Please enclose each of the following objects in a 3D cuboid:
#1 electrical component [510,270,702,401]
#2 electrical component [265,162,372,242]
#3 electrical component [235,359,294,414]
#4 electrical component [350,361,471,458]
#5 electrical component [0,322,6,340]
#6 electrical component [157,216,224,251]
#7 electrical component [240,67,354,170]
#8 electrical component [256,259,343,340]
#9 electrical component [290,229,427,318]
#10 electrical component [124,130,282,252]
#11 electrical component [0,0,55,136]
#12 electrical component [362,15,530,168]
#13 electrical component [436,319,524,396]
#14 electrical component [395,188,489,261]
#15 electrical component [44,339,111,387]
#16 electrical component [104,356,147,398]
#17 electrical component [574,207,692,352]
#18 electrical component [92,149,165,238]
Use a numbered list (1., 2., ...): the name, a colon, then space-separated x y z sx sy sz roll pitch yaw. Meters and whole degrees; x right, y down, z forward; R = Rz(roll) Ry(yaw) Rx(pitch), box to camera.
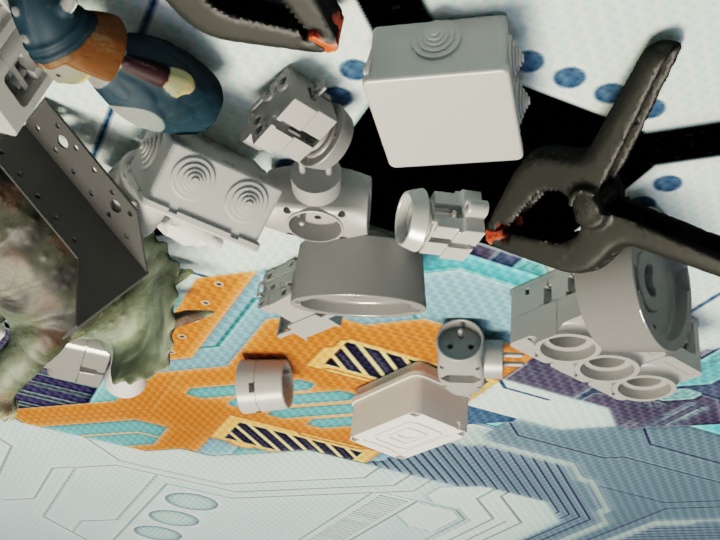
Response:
1. electrical component: 0.212 0.058 0.924 0.150 0.061 0.089 27 144 -31
2. electrical component: -0.031 -0.059 0.785 0.077 0.044 0.079 4 150 3
3. electrical component: -0.096 0.117 1.089 0.047 0.055 0.055 -4 148 10
4. electrical component: 0.051 0.145 1.107 0.078 0.057 0.113 26 144 -29
5. electrical component: -0.356 0.032 0.958 0.061 0.096 0.062 20 129 -44
6. electrical component: -0.133 -0.034 0.857 0.035 0.035 0.061 -15 146 32
7. electrical component: -0.038 -0.097 0.717 0.055 0.048 0.066 27 122 -34
8. electrical component: -0.051 0.025 0.935 0.064 0.042 0.081 32 141 -34
9. electrical component: 0.000 0.000 0.856 0.108 0.060 0.108 3 169 0
10. electrical component: -0.109 -0.062 0.749 0.100 0.099 0.048 23 101 -27
11. electrical component: -0.258 -0.149 0.631 0.089 0.061 0.150 15 154 21
12. electrical component: 0.055 -0.112 0.676 0.100 0.048 0.099 -2 149 14
13. electrical component: 0.113 0.083 1.002 0.079 0.043 0.077 1 149 9
14. electrical component: 0.059 -0.036 0.810 0.055 0.048 0.066 6 151 -16
15. electrical component: -0.271 0.070 1.040 0.059 0.053 0.095 14 149 -14
16. electrical component: -0.236 0.096 1.092 0.044 0.044 0.065 12 145 -9
17. electrical component: 0.199 0.011 0.807 0.060 0.108 0.108 -11 146 37
18. electrical component: -0.166 -0.058 0.803 0.055 0.055 0.047 23 142 -26
